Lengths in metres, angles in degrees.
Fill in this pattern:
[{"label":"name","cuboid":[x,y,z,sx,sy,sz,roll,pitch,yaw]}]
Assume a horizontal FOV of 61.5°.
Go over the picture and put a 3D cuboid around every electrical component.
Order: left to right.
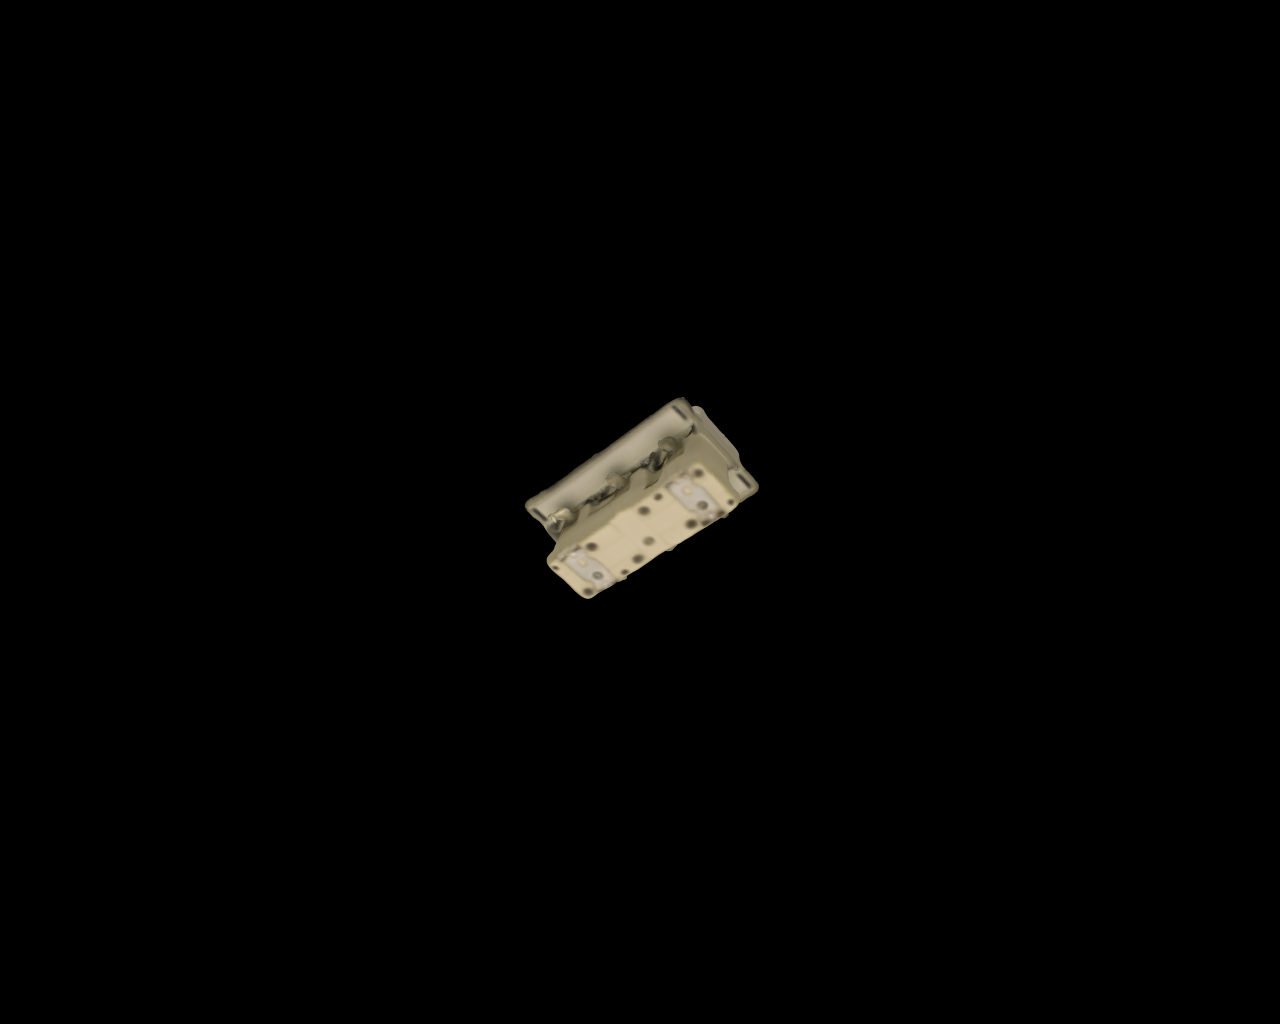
[{"label":"electrical component","cuboid":[0.001,-0.003,0.650,0.121,0.078,0.063,-33,29,21]}]
